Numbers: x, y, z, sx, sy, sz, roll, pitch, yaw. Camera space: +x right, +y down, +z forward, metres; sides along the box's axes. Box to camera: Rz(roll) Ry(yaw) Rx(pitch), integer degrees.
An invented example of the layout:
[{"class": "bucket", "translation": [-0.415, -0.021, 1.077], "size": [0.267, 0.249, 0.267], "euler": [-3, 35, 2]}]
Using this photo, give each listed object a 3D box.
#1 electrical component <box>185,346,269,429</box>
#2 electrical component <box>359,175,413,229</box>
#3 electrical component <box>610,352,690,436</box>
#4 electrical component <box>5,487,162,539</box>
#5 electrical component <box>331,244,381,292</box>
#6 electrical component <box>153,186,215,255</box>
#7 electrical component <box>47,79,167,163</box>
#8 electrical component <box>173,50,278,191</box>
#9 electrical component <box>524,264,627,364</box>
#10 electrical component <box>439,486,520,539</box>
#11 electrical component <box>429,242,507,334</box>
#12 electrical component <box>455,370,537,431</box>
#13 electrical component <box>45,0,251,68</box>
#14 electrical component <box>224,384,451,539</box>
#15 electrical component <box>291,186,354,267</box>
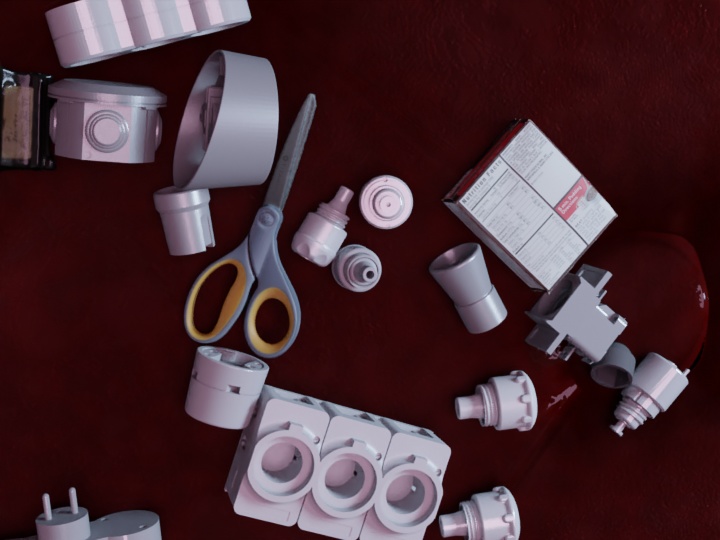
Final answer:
[{"class": "electrical component", "translation": [-0.101, 0.088, 0.801], "size": [0.055, 0.055, 0.047], "euler": [15, 97, -15]}, {"class": "electrical component", "translation": [0.020, -0.051, 0.805], "size": [0.040, 0.078, 0.040], "euler": [0, 96, -1]}, {"class": "electrical component", "translation": [0.237, 0.105, 0.894], "size": [0.040, 0.040, 0.078], "euler": [42, 86, -15]}, {"class": "electrical component", "translation": [-0.213, 0.194, 0.776], "size": [0.138, 0.052, 0.073], "euler": [-9, 99, -26]}, {"class": "electrical component", "translation": [0.000, 0.000, 0.811], "size": [0.035, 0.061, 0.035], "euler": [-2, 97, -14]}, {"class": "electrical component", "translation": [-0.127, -0.037, 0.786], "size": [0.040, 0.040, 0.046], "euler": [-13, 105, -12]}, {"class": "electrical component", "translation": [-0.176, -0.104, 0.746], "size": [0.080, 0.080, 0.051], "euler": [3, 102, -14]}, {"class": "electrical component", "translation": [-0.095, -0.104, 0.758], "size": [0.064, 0.099, 0.099], "euler": [0, 97, -21]}, {"class": "electrical component", "translation": [0.177, 0.038, 0.871], "size": [0.064, 0.042, 0.081], "euler": [39, 87, -19]}, {"class": "electrical component", "translation": [0.096, 0.202, 0.869], "size": [0.062, 0.048, 0.048], "euler": [-8, 99, -6]}, {"class": "electrical component", "translation": [0.088, 0.017, 0.847], "size": [0.044, 0.044, 0.065], "euler": [-32, 108, -8]}, {"class": "electrical component", "translation": [0.108, 0.107, 0.861], "size": [0.062, 0.048, 0.048], "euler": [-6, 98, -7]}, {"class": "electrical component", "translation": [-0.152, -0.195, 0.754], "size": [0.138, 0.052, 0.073], "euler": [-17, 100, -12]}, {"class": "electrical component", "translation": [-0.017, 0.154, 0.825], "size": [0.150, 0.062, 0.089], "euler": [17, 92, -15]}, {"class": "electrical component", "translation": [-0.025, -0.035, 0.815], "size": [0.035, 0.035, 0.061], "euler": [31, 86, -15]}]
